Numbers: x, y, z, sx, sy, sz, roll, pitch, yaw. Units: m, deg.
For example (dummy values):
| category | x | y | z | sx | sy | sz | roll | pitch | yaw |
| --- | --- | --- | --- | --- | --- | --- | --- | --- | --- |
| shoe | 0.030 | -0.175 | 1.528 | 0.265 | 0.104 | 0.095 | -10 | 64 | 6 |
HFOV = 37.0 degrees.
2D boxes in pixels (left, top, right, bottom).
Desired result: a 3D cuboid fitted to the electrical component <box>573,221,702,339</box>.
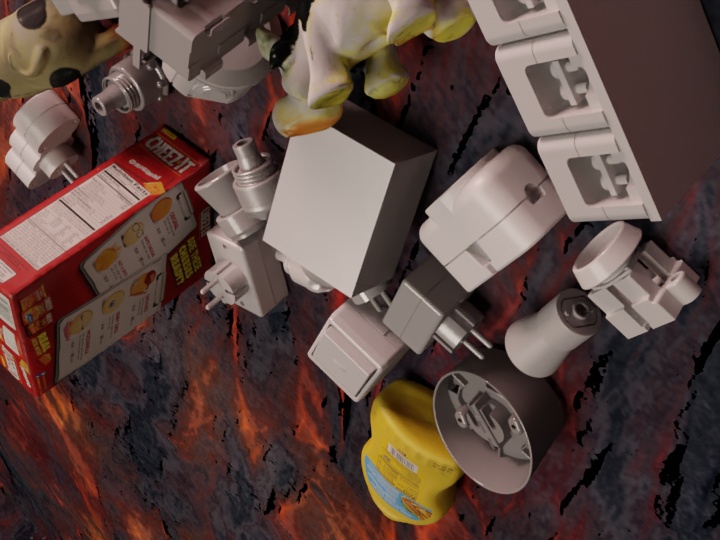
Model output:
| category | x | y | z | sx | sy | sz | roll | pitch | yaw |
| --- | --- | --- | --- | --- | --- | --- | --- | --- | --- |
| electrical component | 0.160 | 0.004 | 0.638 | 0.055 | 0.048 | 0.066 | 42 | 150 | -6 |

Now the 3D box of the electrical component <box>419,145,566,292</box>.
| category | x | y | z | sx | sy | sz | roll | pitch | yaw |
| --- | --- | --- | --- | --- | --- | --- | --- | --- | --- |
| electrical component | 0.082 | -0.035 | 0.683 | 0.059 | 0.054 | 0.095 | 47 | 150 | 1 |

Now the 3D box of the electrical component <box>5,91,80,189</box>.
| category | x | y | z | sx | sy | sz | roll | pitch | yaw |
| --- | --- | --- | --- | --- | --- | --- | --- | --- | --- |
| electrical component | -0.311 | -0.117 | 1.088 | 0.073 | 0.052 | 0.138 | 48 | 150 | 0 |

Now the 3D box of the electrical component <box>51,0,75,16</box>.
| category | x | y | z | sx | sy | sz | roll | pitch | yaw |
| --- | --- | --- | --- | --- | --- | --- | --- | --- | --- |
| electrical component | -0.204 | -0.238 | 0.814 | 0.077 | 0.047 | 0.065 | -7 | 139 | 19 |

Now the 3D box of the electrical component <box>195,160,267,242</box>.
| category | x | y | z | sx | sy | sz | roll | pitch | yaw |
| --- | --- | --- | --- | --- | --- | --- | --- | --- | --- |
| electrical component | -0.106 | -0.058 | 0.904 | 0.045 | 0.045 | 0.055 | -7 | 120 | 55 |

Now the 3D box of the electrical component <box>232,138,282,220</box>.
| category | x | y | z | sx | sy | sz | roll | pitch | yaw |
| --- | --- | --- | --- | --- | --- | --- | --- | --- | --- |
| electrical component | -0.082 | -0.074 | 0.856 | 0.043 | 0.043 | 0.062 | 11 | 132 | 46 |

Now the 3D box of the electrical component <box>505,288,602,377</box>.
| category | x | y | z | sx | sy | sz | roll | pitch | yaw |
| --- | --- | --- | --- | --- | --- | --- | --- | --- | --- |
| electrical component | 0.132 | 0.040 | 0.720 | 0.044 | 0.044 | 0.065 | 45 | 145 | 4 |

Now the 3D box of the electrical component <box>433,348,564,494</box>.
| category | x | y | z | sx | sy | sz | roll | pitch | yaw |
| --- | --- | --- | --- | --- | --- | --- | --- | --- | --- |
| electrical component | 0.103 | 0.111 | 0.814 | 0.099 | 0.064 | 0.099 | 32 | 146 | 25 |

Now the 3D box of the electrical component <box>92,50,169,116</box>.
| category | x | y | z | sx | sy | sz | roll | pitch | yaw |
| --- | --- | --- | --- | --- | --- | --- | --- | --- | --- |
| electrical component | -0.193 | -0.150 | 0.891 | 0.048 | 0.062 | 0.048 | 32 | 146 | 25 |

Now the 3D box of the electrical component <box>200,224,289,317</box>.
| category | x | y | z | sx | sy | sz | roll | pitch | yaw |
| --- | --- | --- | --- | --- | --- | --- | --- | --- | --- |
| electrical component | -0.112 | 0.005 | 0.954 | 0.047 | 0.076 | 0.083 | 25 | 142 | 34 |

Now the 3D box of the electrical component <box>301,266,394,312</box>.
| category | x | y | z | sx | sy | sz | roll | pitch | yaw |
| --- | --- | --- | --- | --- | --- | --- | --- | --- | --- |
| electrical component | 0.000 | 0.000 | 0.838 | 0.079 | 0.043 | 0.077 | 55 | 149 | -13 |

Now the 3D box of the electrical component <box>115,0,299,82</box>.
| category | x | y | z | sx | sy | sz | roll | pitch | yaw |
| --- | --- | --- | --- | --- | --- | --- | --- | --- | --- |
| electrical component | -0.085 | -0.175 | 0.667 | 0.063 | 0.121 | 0.078 | 39 | 149 | 10 |

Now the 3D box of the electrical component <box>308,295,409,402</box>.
| category | x | y | z | sx | sy | sz | roll | pitch | yaw |
| --- | --- | --- | --- | --- | --- | --- | --- | --- | --- |
| electrical component | -0.001 | 0.065 | 0.897 | 0.062 | 0.061 | 0.096 | 43 | 150 | 7 |

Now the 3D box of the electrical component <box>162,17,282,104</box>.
| category | x | y | z | sx | sy | sz | roll | pitch | yaw |
| --- | --- | --- | --- | --- | --- | --- | --- | --- | --- |
| electrical component | -0.098 | -0.157 | 0.747 | 0.080 | 0.080 | 0.051 | 51 | 155 | -5 |

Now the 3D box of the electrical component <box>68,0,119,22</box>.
| category | x | y | z | sx | sy | sz | roll | pitch | yaw |
| --- | --- | --- | --- | --- | --- | --- | --- | --- | --- |
| electrical component | -0.169 | -0.211 | 0.756 | 0.062 | 0.096 | 0.061 | 9 | 133 | 47 |

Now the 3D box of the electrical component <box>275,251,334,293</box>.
| category | x | y | z | sx | sy | sz | roll | pitch | yaw |
| --- | --- | --- | --- | --- | --- | --- | --- | --- | --- |
| electrical component | -0.047 | -0.005 | 0.901 | 0.061 | 0.035 | 0.035 | 24 | 142 | 38 |

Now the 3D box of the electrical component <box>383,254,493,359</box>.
| category | x | y | z | sx | sy | sz | roll | pitch | yaw |
| --- | --- | --- | --- | --- | --- | --- | --- | --- | --- |
| electrical component | 0.066 | 0.035 | 0.790 | 0.077 | 0.047 | 0.065 | 42 | 149 | 12 |

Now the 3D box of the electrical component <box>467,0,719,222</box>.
| category | x | y | z | sx | sy | sz | roll | pitch | yaw |
| --- | --- | --- | --- | --- | --- | --- | --- | --- | --- |
| electrical component | 0.115 | -0.108 | 0.520 | 0.062 | 0.089 | 0.150 | 0 | 125 | 52 |
